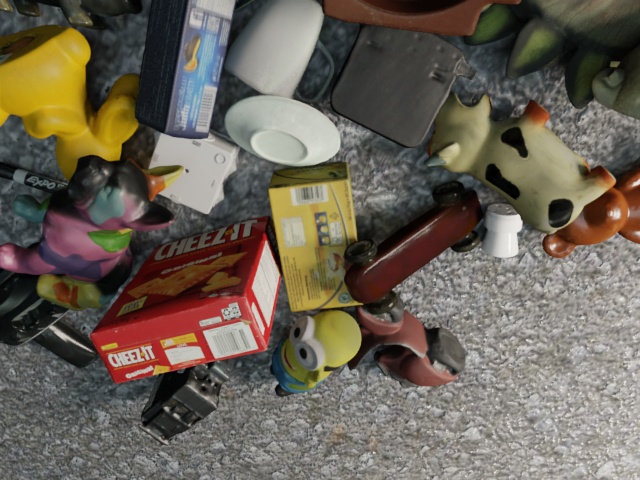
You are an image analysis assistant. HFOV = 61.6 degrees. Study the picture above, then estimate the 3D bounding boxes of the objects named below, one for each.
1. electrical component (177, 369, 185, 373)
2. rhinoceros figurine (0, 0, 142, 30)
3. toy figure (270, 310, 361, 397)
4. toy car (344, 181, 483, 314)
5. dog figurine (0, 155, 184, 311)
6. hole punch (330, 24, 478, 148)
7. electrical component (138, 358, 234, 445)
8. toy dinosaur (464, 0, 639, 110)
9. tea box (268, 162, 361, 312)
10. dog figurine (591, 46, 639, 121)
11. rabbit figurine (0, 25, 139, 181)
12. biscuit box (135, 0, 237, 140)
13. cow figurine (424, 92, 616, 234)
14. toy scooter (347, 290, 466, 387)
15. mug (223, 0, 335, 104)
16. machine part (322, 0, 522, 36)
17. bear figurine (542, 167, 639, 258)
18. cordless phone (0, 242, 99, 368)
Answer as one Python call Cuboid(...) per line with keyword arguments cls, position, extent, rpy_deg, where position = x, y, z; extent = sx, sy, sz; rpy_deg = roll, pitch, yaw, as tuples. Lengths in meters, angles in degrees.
Cuboid(cls="electrical component", position=(-0.185, 0.122, 0.697), extent=(0.048, 0.119, 0.074), rpy_deg=(9, 118, -4))
Cuboid(cls="rhinoceros figurine", position=(-0.244, -0.272, 0.541), extent=(0.190, 0.073, 0.112), rpy_deg=(3, 105, 1))
Cuboid(cls="toy figure", position=(-0.012, 0.149, 0.708), extent=(0.082, 0.089, 0.180), rpy_deg=(50, 145, 15))
Cuboid(cls="toy car", position=(0.113, 0.005, 0.645), extent=(0.202, 0.053, 0.089), rpy_deg=(-35, 114, -17))
Cuboid(cls="dog figurine", position=(-0.236, -0.009, 0.606), extent=(0.219, 0.108, 0.191), rpy_deg=(-15, 139, 20))
Cuboid(cls="hole punch", position=(0.077, -0.172, 0.570), extent=(0.142, 0.092, 0.115), rpy_deg=(27, 106, -5))
Cuboid(cls="electrical component", position=(-0.175, 0.196, 0.735), extent=(0.134, 0.115, 0.058), rpy_deg=(-40, 111, 20))
Cuboid(cls="toy dinosaur", position=(0.246, -0.247, 0.522), extent=(0.471, 0.105, 0.198), rpy_deg=(23, 118, -4))
Cuboid(cls="tea box", position=(-0.001, -0.002, 0.661), extent=(0.098, 0.068, 0.169), rpy_deg=(-5, 117, 4))
Cuboid(cls="dog figurine", position=(0.353, -0.183, 0.461), extent=(0.172, 0.121, 0.190), rpy_deg=(10, 114, -14))
Cuboid(cls="rabbit figurine", position=(-0.273, -0.142, 0.593), extent=(0.162, 0.122, 0.173), rpy_deg=(-17, 129, -1))
Cuboid(cls="biscuit box", position=(-0.130, -0.204, 0.530), extent=(0.063, 0.059, 0.202), rpy_deg=(28, 112, 33))
Cuboid(cls="cow figurine", position=(0.203, -0.088, 0.592), extent=(0.195, 0.085, 0.127), rpy_deg=(46, 104, 8))
Cuboid(cls="toy scooter", position=(0.097, 0.149, 0.728), extent=(0.183, 0.075, 0.135), rpy_deg=(38, 120, -19))
Cuboid(cls="mug", position=(-0.032, -0.200, 0.562), extent=(0.109, 0.081, 0.107), rpy_deg=(29, 106, -10))
Cuboid(cls="machine part", position=(0.079, -0.278, 0.425), extent=(0.201, 0.087, 0.201), rpy_deg=(11, 135, 7))
Cuboid(cls="bear figurine", position=(0.360, -0.039, 0.607), extent=(0.196, 0.132, 0.120), rpy_deg=(-4, 93, -2))
Cuboid(cls="cordless phone", position=(-0.355, 0.102, 0.726), extent=(0.146, 0.089, 0.184), rpy_deg=(-33, 122, 15))
